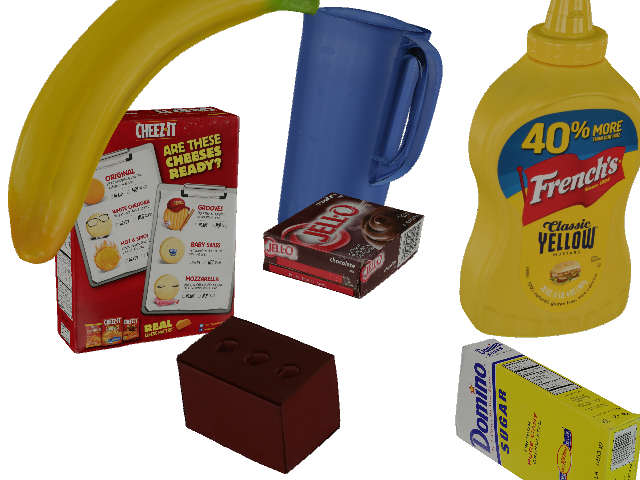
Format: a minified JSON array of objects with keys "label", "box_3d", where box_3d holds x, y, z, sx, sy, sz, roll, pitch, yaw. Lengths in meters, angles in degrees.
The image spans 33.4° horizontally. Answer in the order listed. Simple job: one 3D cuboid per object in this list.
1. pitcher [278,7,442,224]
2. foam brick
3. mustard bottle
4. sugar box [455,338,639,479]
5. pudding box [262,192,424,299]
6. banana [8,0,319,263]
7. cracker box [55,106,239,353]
[{"label":"pitcher","box_3d":[0.034,-0.115,1.111,0.145,0.243,0.149,10,16,-2]},{"label":"foam brick","box_3d":[-0.035,0.087,0.609,0.078,0.051,0.052,18,35,31]},{"label":"mustard bottle","box_3d":[0.129,-0.041,0.587,0.096,0.192,0.058,-5,27,-8]},{"label":"sugar box","box_3d":[0.187,0.158,0.904,0.048,0.093,0.176,-11,22,-34]},{"label":"pudding box","box_3d":[0.019,0.001,0.862,0.090,0.039,0.113,16,25,26]},{"label":"banana","box_3d":[-0.086,-0.076,0.494,0.070,0.197,0.037,33,-23,21]},{"label":"cracker box","box_3d":[-0.164,-0.014,1.004,0.163,0.214,0.072,-7,18,-30]}]
